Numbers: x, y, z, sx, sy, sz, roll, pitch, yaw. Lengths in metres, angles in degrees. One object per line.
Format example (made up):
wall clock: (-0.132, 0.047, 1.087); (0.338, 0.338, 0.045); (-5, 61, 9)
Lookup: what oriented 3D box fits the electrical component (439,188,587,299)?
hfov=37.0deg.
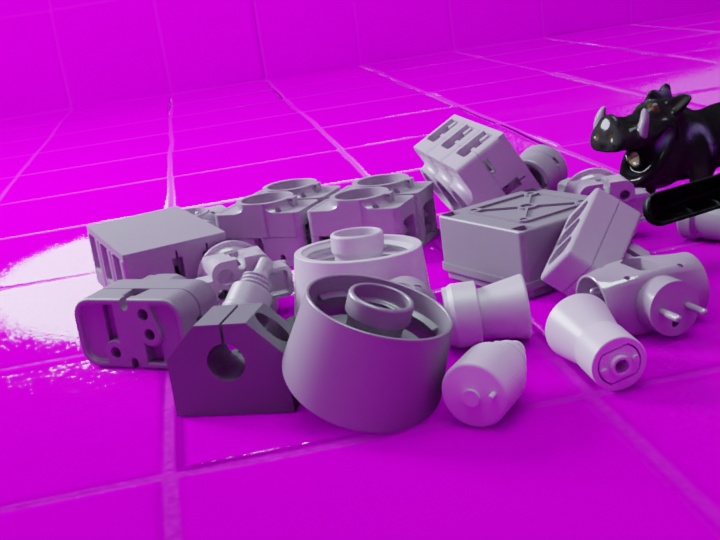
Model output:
electrical component: (0.138, -0.025, 0.869); (0.109, 0.056, 0.109); (-17, 18, -29)

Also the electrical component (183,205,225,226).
electrical component: (-0.159, -0.033, 1.063); (0.077, 0.044, 0.079); (-17, 19, -30)

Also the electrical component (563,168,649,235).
electrical component: (0.211, -0.058, 0.947); (0.078, 0.058, 0.057); (-9, 19, -2)

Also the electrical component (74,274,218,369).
electrical component: (-0.154, 0.037, 0.798); (0.095, 0.053, 0.059); (0, 18, 25)

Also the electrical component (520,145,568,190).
electrical component: (0.179, -0.095, 1.100); (0.055, 0.055, 0.047); (2, 22, 31)

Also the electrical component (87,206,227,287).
electrical component: (-0.178, -0.007, 0.949); (0.089, 0.061, 0.150); (-14, 17, -22)

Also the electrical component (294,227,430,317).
electrical component: (0.000, 0.000, 0.828); (0.108, 0.060, 0.108); (-5, 13, 1)

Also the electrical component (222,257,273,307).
electrical component: (-0.082, 0.018, 0.820); (0.035, 0.035, 0.061); (2, 56, 31)

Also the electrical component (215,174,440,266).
electrical component: (-0.031, -0.048, 1.023); (0.186, 0.060, 0.105); (-1, 17, 23)

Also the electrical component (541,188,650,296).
electrical component: (0.183, -0.007, 0.780); (0.065, 0.077, 0.047); (-60, 2, -30)

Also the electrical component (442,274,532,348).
electrical component: (0.085, 0.028, 0.729); (0.055, 0.045, 0.045); (-8, 16, 2)

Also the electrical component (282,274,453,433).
electrical component: (0.006, 0.045, 0.643); (0.099, 0.064, 0.099); (12, 21, -5)

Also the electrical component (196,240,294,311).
electrical component: (-0.099, 0.008, 0.868); (0.078, 0.058, 0.057); (-13, 19, -17)

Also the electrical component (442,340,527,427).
electrical component: (0.078, 0.061, 0.628); (0.040, 0.040, 0.078); (1, 18, 29)

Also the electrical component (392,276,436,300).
electrical component: (0.004, 0.036, 0.743); (0.079, 0.044, 0.077); (0, 17, 24)

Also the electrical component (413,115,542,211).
electrical component: (0.110, -0.085, 1.012); (0.062, 0.089, 0.150); (-38, 18, 0)

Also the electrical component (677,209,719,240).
electrical component: (0.292, -0.043, 0.890); (0.046, 0.040, 0.040); (13, 26, 40)

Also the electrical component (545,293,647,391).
electrical component: (0.145, 0.045, 0.651); (0.044, 0.044, 0.065); (-11, 21, -9)

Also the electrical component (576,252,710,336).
electrical component: (0.195, 0.020, 0.705); (0.077, 0.043, 0.079); (-12, 16, -16)

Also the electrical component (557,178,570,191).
electrical component: (0.221, -0.071, 1.031); (0.061, 0.035, 0.035); (-1, 17, 14)
